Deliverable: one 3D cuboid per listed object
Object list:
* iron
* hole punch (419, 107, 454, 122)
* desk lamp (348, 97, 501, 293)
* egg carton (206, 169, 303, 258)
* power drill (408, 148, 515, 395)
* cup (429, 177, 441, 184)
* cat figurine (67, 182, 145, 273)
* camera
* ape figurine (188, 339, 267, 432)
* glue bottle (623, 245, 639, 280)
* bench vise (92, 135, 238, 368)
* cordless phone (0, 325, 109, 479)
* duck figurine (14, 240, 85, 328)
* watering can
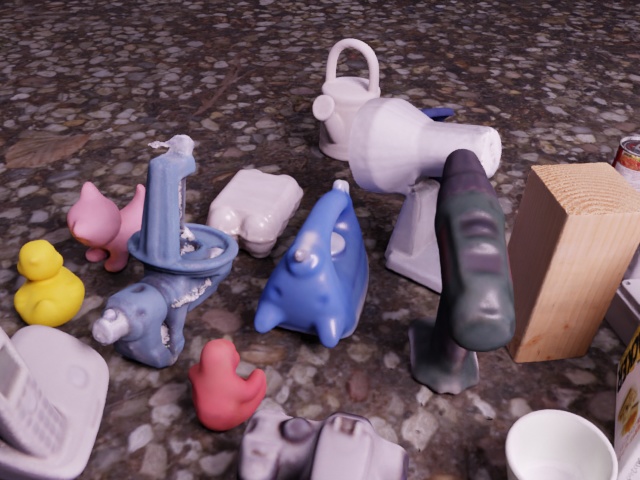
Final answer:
[{"bbox_3d":[0.006,0.002,0.695,0.118,0.141,0.258,11,38,11],"label":"iron"},{"bbox_3d":[0.166,-0.204,1.014,0.109,0.091,0.100,-15,41,-22],"label":"hole punch"},{"bbox_3d":[0.137,-0.061,0.726,0.202,0.214,0.118,26,44,28],"label":"desk lamp"},{"bbox_3d":[-0.091,-0.042,0.806,0.107,0.069,0.150,12,39,12],"label":"egg carton"},{"bbox_3d":[0.142,0.045,0.592,0.075,0.208,0.229,3,38,1],"label":"power drill"},{"bbox_3d":[0.187,-0.089,0.862,0.117,0.095,0.092,17,40,18],"label":"cup"},{"bbox_3d":[-0.268,-0.025,0.735,0.067,0.118,0.128,23,42,25],"label":"cat figurine"},{"bbox_3d":[-0.006,0.212,0.456,0.143,0.101,0.137,9,38,9],"label":"camera"},{"bbox_3d":[-0.095,0.134,0.559,0.077,0.092,0.076,17,40,18],"label":"ape figurine"},{"bbox_3d":[0.423,-0.024,0.728,0.037,0.173,0.078,2,38,-1],"label":"glue bottle"},{"bbox_3d":[-0.155,0.015,0.605,0.121,0.220,0.207,4,38,2],"label":"bench vise"},{"bbox_3d":[-0.255,0.113,0.501,0.094,0.185,0.147,-3,38,-6],"label":"cordless phone"},{"bbox_3d":[-0.322,0.044,0.668,0.078,0.086,0.104,-12,40,-17],"label":"duck figurine"},{"bbox_3d":[0.050,-0.236,0.964,0.101,0.194,0.173,8,38,7],"label":"watering can"}]
